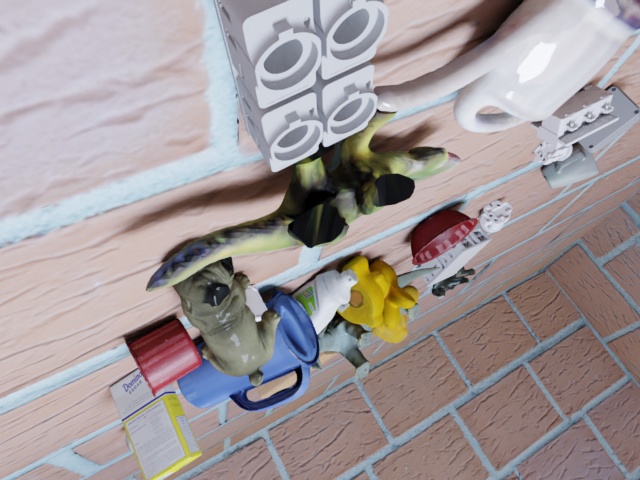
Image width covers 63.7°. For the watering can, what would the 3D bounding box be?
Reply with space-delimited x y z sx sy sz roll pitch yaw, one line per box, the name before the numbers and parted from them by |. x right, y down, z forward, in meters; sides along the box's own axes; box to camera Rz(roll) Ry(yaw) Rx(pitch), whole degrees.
watering can | 0.218 -0.198 0.545 0.349 0.105 0.220 -10 149 -44

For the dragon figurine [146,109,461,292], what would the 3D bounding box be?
dragon figurine | 0.002 -0.032 0.633 0.412 0.123 0.239 -28 167 -9

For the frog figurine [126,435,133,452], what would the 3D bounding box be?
frog figurine | -0.376 0.417 1.149 0.137 0.125 0.156 -26 123 7
